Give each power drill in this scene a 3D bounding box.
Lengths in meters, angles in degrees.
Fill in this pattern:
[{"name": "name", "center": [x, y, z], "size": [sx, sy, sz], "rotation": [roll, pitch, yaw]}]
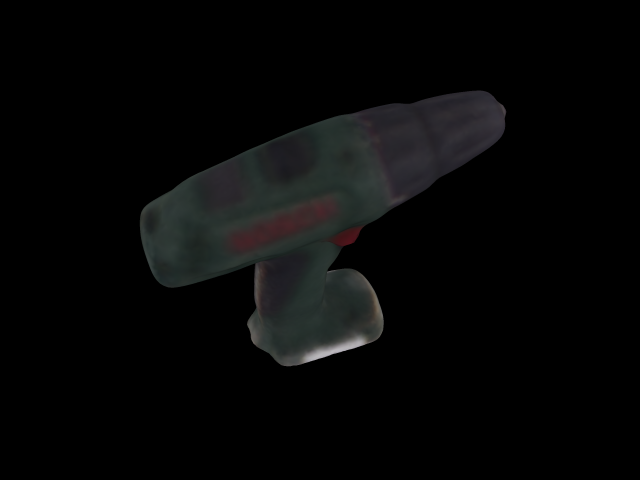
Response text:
[{"name": "power drill", "center": [0.004, 0.001, 0.400], "size": [0.230, 0.208, 0.075], "rotation": [-15, 54, -11]}]
